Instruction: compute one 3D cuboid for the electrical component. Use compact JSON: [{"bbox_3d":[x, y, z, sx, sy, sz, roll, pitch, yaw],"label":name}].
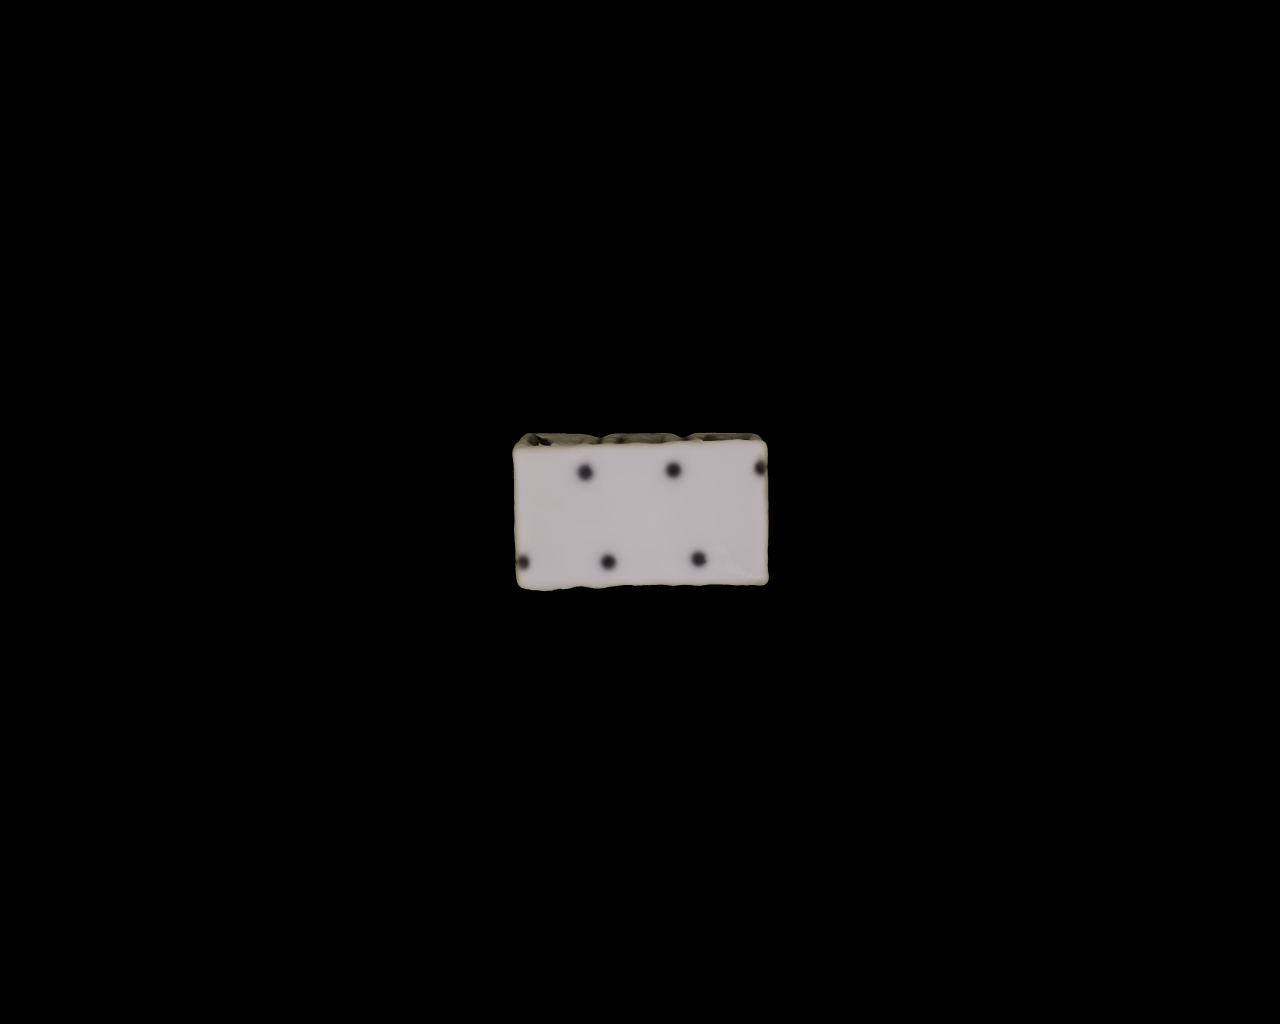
[{"bbox_3d":[0.001,-0.003,0.650,0.150,0.089,0.062,0,9,0],"label":"electrical component"}]
